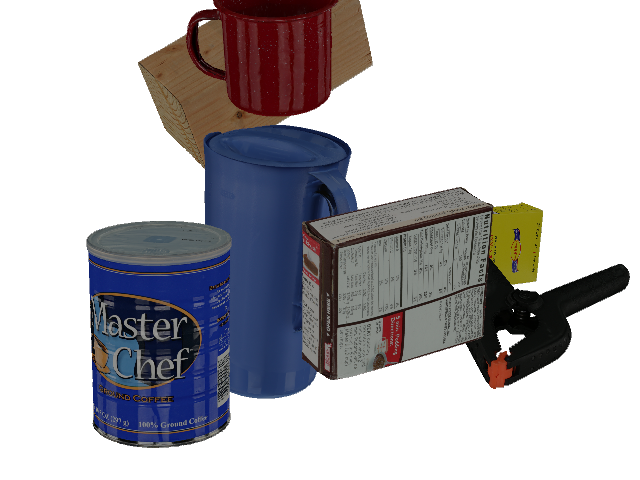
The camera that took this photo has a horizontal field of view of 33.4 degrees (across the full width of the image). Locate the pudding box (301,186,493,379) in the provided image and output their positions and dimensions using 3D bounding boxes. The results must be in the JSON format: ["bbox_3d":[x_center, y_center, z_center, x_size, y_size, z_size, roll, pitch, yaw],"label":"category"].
[{"bbox_3d":[0.045,0.024,0.621,0.113,0.090,0.039,-14,27,-28],"label":"pudding box"}]

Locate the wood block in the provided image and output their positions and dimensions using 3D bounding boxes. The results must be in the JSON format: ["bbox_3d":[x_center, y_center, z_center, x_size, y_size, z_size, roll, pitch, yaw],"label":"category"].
[{"bbox_3d":[-0.061,-0.175,1.057,0.206,0.091,0.090,-33,49,-15],"label":"wood block"}]

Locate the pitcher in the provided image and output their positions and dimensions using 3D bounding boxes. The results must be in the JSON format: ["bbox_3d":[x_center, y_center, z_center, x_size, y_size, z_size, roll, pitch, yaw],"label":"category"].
[{"bbox_3d":[-0.041,0.023,0.987,0.145,0.243,0.149,6,21,3],"label":"pitcher"}]

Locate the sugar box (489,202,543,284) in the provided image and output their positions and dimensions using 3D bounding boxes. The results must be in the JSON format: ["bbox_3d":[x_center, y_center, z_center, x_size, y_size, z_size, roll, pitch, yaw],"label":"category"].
[{"bbox_3d":[0.179,0.010,1.257,0.175,0.093,0.048,-7,17,-30],"label":"sugar box"}]

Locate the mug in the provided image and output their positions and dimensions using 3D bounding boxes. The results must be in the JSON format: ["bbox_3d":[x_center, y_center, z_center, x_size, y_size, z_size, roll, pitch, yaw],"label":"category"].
[{"bbox_3d":[-0.044,-0.147,0.810,0.117,0.081,0.093,2,33,5],"label":"mug"}]

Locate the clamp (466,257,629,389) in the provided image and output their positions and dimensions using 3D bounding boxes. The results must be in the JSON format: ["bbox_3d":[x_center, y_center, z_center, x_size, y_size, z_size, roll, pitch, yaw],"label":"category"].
[{"bbox_3d":[0.175,0.060,0.968,0.165,0.036,0.209,14,33,25],"label":"clamp"}]

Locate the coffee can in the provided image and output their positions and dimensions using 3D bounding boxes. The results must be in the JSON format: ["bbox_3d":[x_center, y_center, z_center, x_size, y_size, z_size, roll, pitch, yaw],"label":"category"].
[{"bbox_3d":[-0.116,0.065,0.777,0.103,0.140,0.103,1,14,0],"label":"coffee can"}]
